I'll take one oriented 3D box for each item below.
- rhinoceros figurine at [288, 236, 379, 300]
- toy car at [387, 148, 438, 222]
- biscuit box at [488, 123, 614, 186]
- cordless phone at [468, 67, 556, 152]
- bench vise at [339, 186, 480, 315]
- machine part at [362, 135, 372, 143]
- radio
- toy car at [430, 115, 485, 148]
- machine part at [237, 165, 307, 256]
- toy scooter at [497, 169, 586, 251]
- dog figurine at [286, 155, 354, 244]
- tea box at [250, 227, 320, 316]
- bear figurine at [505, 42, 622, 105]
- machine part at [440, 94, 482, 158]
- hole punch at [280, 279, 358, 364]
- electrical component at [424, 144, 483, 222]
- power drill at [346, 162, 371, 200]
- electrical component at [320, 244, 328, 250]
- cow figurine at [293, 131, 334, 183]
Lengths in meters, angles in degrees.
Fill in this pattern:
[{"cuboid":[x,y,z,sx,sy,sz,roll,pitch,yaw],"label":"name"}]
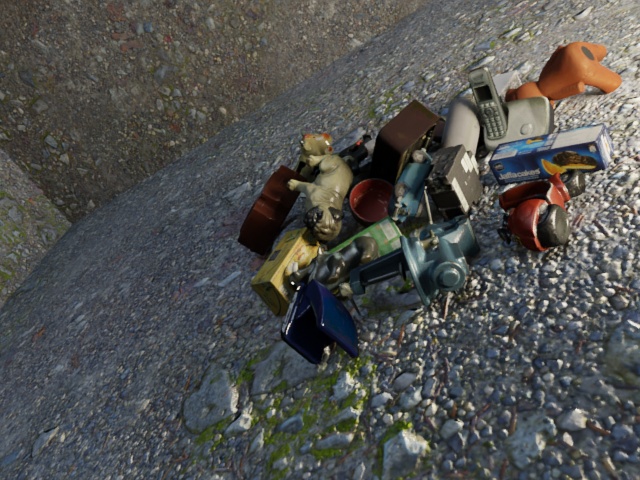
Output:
[{"cuboid":[0.027,0.052,1.039,0.190,0.073,0.112,-27,47,11],"label":"rhinoceros figurine"},{"cuboid":[0.207,-0.101,1.091,0.103,0.109,0.162,23,55,12],"label":"toy car"},{"cuboid":[0.414,-0.152,0.977,0.203,0.062,0.059,-5,38,48],"label":"biscuit box"},{"cuboid":[0.386,-0.275,1.089,0.089,0.184,0.147,-44,26,-29],"label":"cordless phone"},{"cuboid":[0.147,0.036,0.903,0.241,0.128,0.224,-21,28,11],"label":"bench vise"},{"cuboid":[0.107,-0.255,1.573,0.139,0.039,0.084,-51,21,-27],"label":"machine part"},{"cuboid":[0.180,-0.193,1.174,0.131,0.073,0.229,-43,-13,-14],"label":"radio"},{"cuboid":[0.318,-0.249,1.281,0.089,0.053,0.202,-51,31,-10],"label":"toy car"},{"cuboid":[-0.124,-0.076,1.370,0.201,0.087,0.201,-59,4,44],"label":"machine part"},{"cuboid":[0.339,-0.047,0.867,0.135,0.075,0.184,-6,34,45],"label":"toy scooter"},{"cuboid":[0.030,-0.094,1.162,0.172,0.121,0.191,-50,36,12],"label":"dog figurine"},{"cuboid":[-0.061,0.065,1.130,0.068,0.098,0.170,-14,30,40],"label":"tea box"},{"cuboid":[0.504,-0.319,1.140,0.196,0.132,0.120,-50,43,50],"label":"bear figurine"},{"cuboid":[0.303,-0.219,1.158,0.079,0.079,0.243,-7,55,45],"label":"machine part"},{"cuboid":[0.009,0.133,0.893,0.092,0.142,0.116,-16,44,38],"label":"hole punch"},{"cuboid":[0.261,-0.114,1.035,0.058,0.114,0.134,-5,38,40],"label":"electrical component"},{"cuboid":[0.129,-0.192,1.384,0.207,0.085,0.232,-24,25,11],"label":"power drill"},{"cuboid":[-0.003,-0.004,1.219,0.021,0.063,0.094,-21,26,-3],"label":"electrical component"},{"cuboid":[-0.026,-0.212,1.472,0.195,0.127,0.085,-53,17,34],"label":"cow figurine"}]
